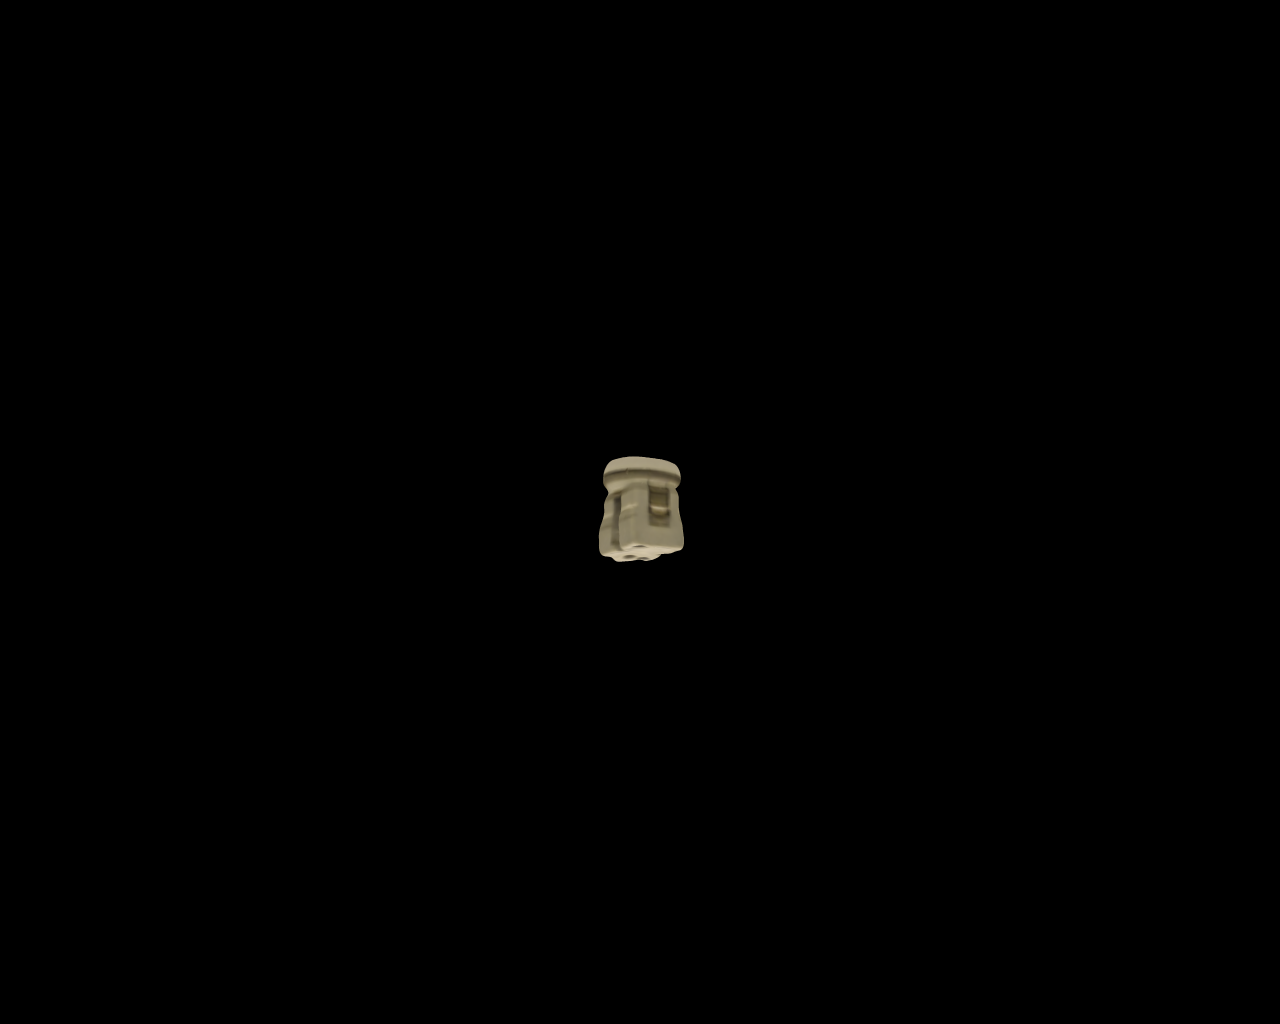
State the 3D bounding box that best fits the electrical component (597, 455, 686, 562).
[{"bbox_3d":[0.001,-0.003,0.650,0.048,0.055,0.066,8,-16,-31],"label":"electrical component"}]
